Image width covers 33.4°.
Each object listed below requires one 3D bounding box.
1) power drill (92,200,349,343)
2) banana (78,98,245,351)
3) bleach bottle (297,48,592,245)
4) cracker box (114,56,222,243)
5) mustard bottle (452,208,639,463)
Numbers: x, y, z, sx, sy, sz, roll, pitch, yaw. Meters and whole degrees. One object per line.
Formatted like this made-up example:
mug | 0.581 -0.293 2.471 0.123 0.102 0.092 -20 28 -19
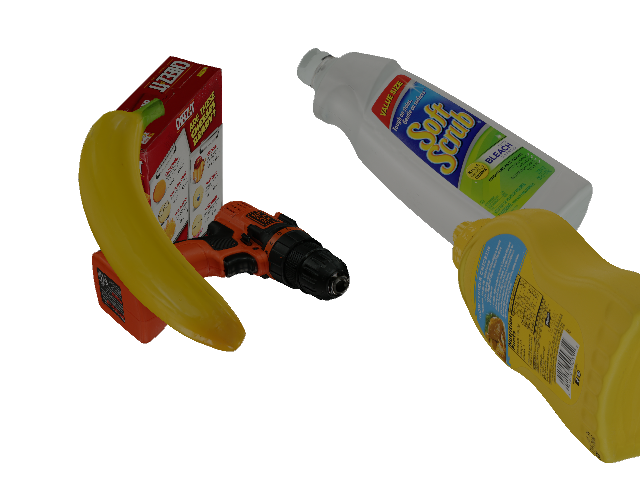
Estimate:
power drill | -0.091 0.029 0.939 0.187 0.057 0.185 -18 27 -31
banana | -0.105 -0.014 0.642 0.069 0.198 0.037 -14 -32 -14
bleach bottle | 0.076 -0.069 0.815 0.251 0.102 0.068 37 -28 23
cracker box | -0.167 -0.061 1.131 0.072 0.214 0.164 16 43 15
mustard bottle | 0.129 0.036 0.615 0.058 0.096 0.192 -10 29 -20
